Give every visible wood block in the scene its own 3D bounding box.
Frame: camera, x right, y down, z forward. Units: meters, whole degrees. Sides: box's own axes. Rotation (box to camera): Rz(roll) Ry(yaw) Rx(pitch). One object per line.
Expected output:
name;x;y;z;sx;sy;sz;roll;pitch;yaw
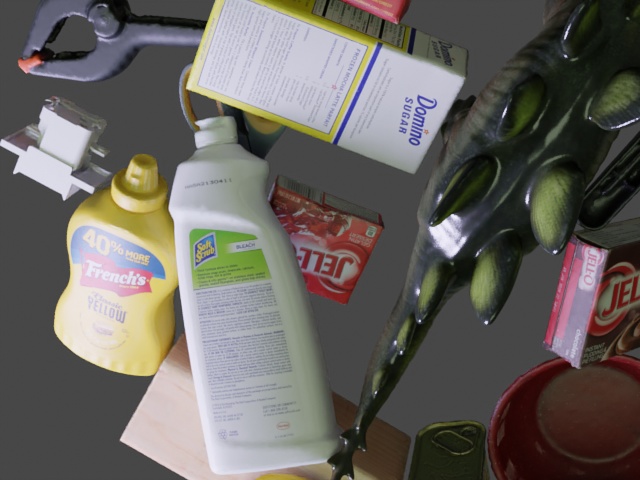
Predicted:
wood block;-0.040;0.160;0.861;0.206;0.090;0.090;30;113;0

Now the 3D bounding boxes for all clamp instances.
clamp;-0.143;-0.160;0.787;0.172;0.039;0.120;-33;97;24
clamp;0.249;-0.098;0.657;0.036;0.165;0.210;39;79;-5

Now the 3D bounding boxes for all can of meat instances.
can of meat;0.108;0.205;0.841;0.057;0.102;0.084;-8;111;14

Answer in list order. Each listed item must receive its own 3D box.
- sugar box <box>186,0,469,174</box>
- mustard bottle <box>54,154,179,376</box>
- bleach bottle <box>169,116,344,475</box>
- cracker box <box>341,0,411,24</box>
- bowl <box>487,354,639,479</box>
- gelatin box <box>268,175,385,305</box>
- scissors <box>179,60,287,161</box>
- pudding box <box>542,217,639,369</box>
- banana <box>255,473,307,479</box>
sugar box;0.005;-0.119;0.744;0.176;0.048;0.093;19;131;-9
mustard bottle;-0.149;0.015;0.824;0.096;0.058;0.192;24;127;8
bleach bottle;-0.049;0.036;0.769;0.102;0.068;0.251;-9;90;5
cracker box;0.020;-0.273;0.689;0.164;0.072;0.214;23;113;2
bowl;0.211;0.147;0.819;0.162;0.055;0.162;4;112;11
gelatin box;-0.005;0.001;0.816;0.089;0.030;0.073;21;113;-8
scissors;-0.039;-0.052;0.818;0.096;0.016;0.201;-21;108;16
pudding box;0.212;0.033;0.747;0.039;0.113;0.090;32;122;41
banana;0.016;0.235;0.809;0.198;0.037;0.070;39;127;-3
